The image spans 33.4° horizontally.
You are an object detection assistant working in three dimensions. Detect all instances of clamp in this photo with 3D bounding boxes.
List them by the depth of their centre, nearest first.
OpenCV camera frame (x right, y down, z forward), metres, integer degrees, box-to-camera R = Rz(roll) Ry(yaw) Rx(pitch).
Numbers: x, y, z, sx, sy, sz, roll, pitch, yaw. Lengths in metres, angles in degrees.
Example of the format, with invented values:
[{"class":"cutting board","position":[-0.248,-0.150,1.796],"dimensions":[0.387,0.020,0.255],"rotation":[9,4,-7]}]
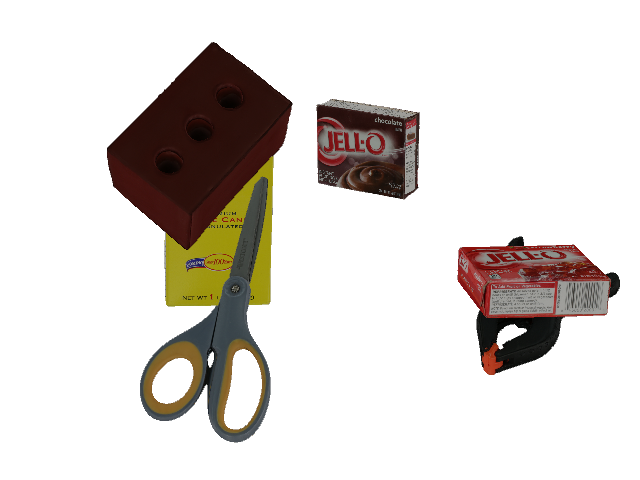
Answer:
[{"class":"clamp","position":[0.200,0.061,1.050],"dimensions":[0.171,0.039,0.120],"rotation":[-36,44,-30]}]

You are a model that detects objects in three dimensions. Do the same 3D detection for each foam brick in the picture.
[{"class":"foam brick","position":[-0.059,-0.046,0.523],"dimensions":[0.053,0.078,0.051],"rotation":[38,-17,5]}]

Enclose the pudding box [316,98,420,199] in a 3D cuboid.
[{"class":"pudding box","position":[0.051,-0.100,1.150],"dimensions":[0.114,0.090,0.039],"rotation":[12,26,29]}]

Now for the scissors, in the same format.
[{"class":"scissors","position":[-0.077,0.045,0.736],"dimensions":[0.096,0.202,0.016],"rotation":[-7,-32,2]}]

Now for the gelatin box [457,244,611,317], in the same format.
[{"class":"gelatin box","position":[0.147,0.027,0.745],"dimensions":[0.089,0.030,0.073],"rotation":[-1,18,-7]}]

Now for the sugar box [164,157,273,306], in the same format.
[{"class":"sugar box","position":[-0.088,-0.033,0.916],"dimensions":[0.093,0.176,0.048],"rotation":[-1,16,-9]}]
